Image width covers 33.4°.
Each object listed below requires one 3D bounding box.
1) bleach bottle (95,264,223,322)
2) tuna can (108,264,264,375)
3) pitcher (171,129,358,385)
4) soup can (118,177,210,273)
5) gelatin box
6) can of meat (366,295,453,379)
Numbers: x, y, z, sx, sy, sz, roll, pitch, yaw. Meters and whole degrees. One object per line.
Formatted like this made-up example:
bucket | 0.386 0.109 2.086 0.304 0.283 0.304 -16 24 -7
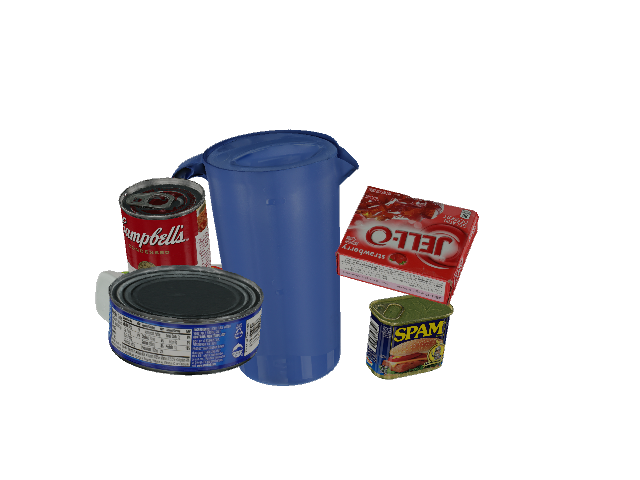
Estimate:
bleach bottle | -0.171 0.066 1.445 0.250 0.068 0.103 -10 25 -44
tuna can | -0.075 0.043 0.596 0.086 0.034 0.086 4 17 -2
pitcher | -0.051 0.018 1.069 0.144 0.243 0.149 -20 27 -35
soup can | -0.124 0.009 0.863 0.068 0.102 0.068 -1 29 0
gelatin box | 0.065 0.002 0.790 0.089 0.073 0.030 14 -40 15
can of meat | 0.107 0.118 1.313 0.102 0.084 0.057 -7 29 -24
